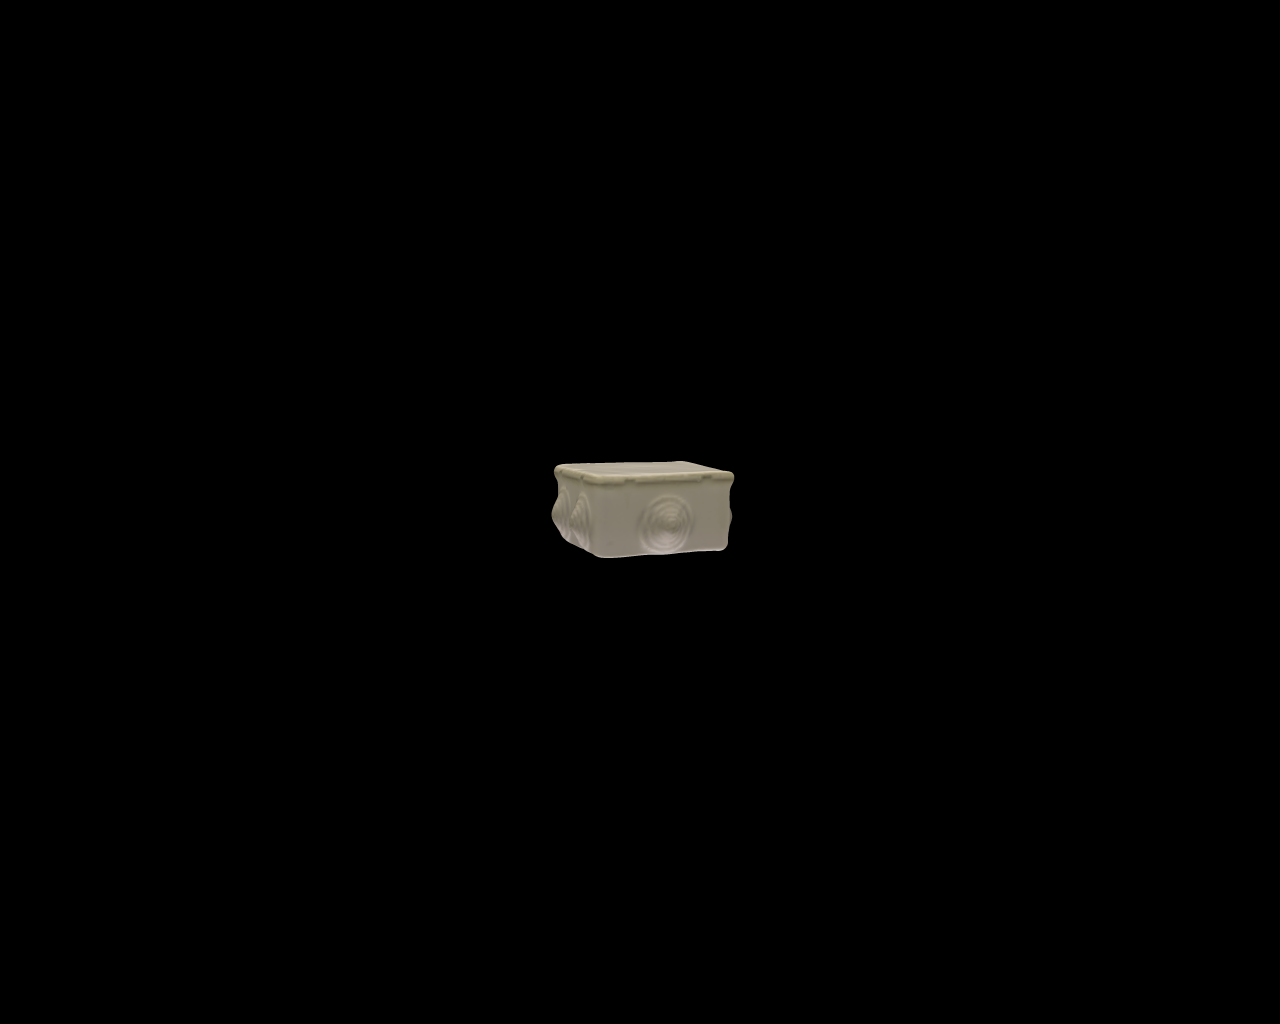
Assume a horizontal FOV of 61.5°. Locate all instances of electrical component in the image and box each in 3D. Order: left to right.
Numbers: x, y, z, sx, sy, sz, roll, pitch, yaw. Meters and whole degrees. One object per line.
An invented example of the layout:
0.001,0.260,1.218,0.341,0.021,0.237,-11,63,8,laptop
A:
0.001,-0.003,0.650,0.100,0.048,0.100,-3,8,-19,electrical component
